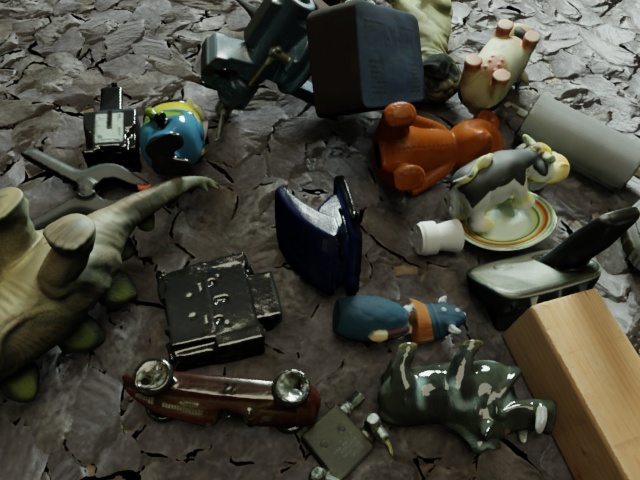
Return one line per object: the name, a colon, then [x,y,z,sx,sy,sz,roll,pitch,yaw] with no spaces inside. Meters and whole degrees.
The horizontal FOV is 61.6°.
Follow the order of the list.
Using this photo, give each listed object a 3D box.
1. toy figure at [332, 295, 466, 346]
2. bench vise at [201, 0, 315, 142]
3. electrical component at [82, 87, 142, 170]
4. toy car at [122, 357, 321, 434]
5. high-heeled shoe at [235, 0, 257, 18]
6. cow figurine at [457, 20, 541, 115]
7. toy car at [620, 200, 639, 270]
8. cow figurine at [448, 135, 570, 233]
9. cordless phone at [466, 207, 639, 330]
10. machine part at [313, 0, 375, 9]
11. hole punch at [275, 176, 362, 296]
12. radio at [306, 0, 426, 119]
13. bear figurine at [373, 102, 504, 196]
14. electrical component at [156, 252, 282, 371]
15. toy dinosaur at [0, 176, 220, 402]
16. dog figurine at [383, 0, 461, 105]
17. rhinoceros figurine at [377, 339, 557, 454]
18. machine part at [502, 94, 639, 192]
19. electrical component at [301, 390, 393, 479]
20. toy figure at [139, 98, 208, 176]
toy figure: [0.094,0.093,0.633,0.154,0.057,0.064,5,65,-8]
bench vise: [-0.041,-0.234,0.771,0.240,0.223,0.129,18,34,-32]
electrical component: [-0.291,-0.155,0.752,0.075,0.047,0.119,-9,60,-11]
toy car: [-0.100,0.165,0.550,0.202,0.089,0.053,6,54,-4]
high-heeled shoe: [-0.033,-0.418,0.924,0.145,0.086,0.249,39,65,10]
cow figurine: [0.279,-0.265,0.828,0.086,0.127,0.195,33,63,14]
toy car: [0.456,-0.004,0.709,0.103,0.109,0.161,-5,68,18]
cow figurine: [0.247,-0.088,0.701,0.167,0.098,0.068,-30,42,-6]
cordless phone: [0.266,0.026,0.615,0.147,0.184,0.089,-12,65,-12]
machine part: [0.010,-0.421,0.892,0.179,0.056,0.179,14,67,-35]
hole punch: [-0.001,-0.002,0.642,0.092,0.142,0.116,-8,46,-12]
radio: [0.070,-0.242,0.731,0.073,0.131,0.229,-1,15,30]
bear figurine: [0.176,-0.125,0.738,0.196,0.132,0.120,-5,90,-4]
electrical component: [-0.114,0.080,0.621,0.134,0.058,0.115,-13,63,-13]
toy dinosaur: [-0.272,0.041,0.546,0.105,0.198,0.471,37,60,17]
dog figurine: [0.190,-0.317,0.880,0.172,0.121,0.190,-31,80,-18]
rhinoceros figurine: [0.158,0.170,0.581,0.190,0.073,0.112,6,57,-1]
machine part: [0.382,-0.144,0.792,0.243,0.079,0.079,33,61,15]
electrical component: [0.025,0.213,0.559,0.102,0.045,0.078,-30,67,-21]
toy figure: [-0.193,-0.138,0.697,0.089,0.082,0.180,12,26,-11]
